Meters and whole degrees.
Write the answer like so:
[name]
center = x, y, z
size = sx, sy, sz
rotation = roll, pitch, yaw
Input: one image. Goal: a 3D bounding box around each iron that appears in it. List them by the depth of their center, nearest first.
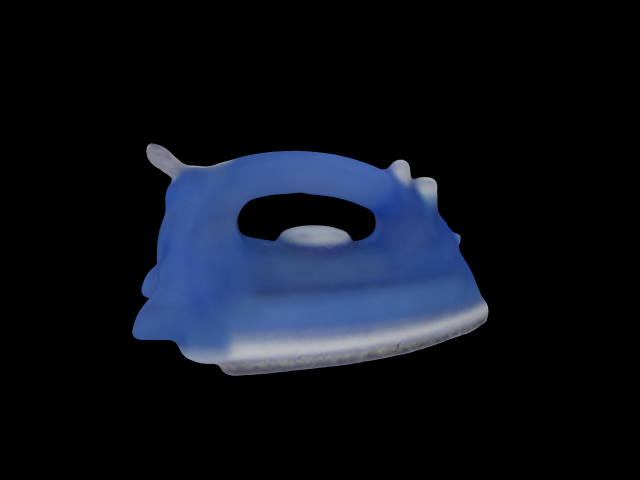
[iron]
center = 0.004, 0.001, 0.400
size = 0.259, 0.141, 0.118
rotation = -4, 15, -14
